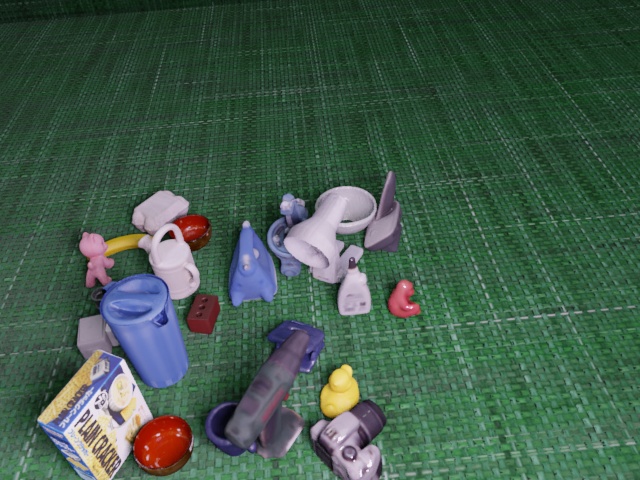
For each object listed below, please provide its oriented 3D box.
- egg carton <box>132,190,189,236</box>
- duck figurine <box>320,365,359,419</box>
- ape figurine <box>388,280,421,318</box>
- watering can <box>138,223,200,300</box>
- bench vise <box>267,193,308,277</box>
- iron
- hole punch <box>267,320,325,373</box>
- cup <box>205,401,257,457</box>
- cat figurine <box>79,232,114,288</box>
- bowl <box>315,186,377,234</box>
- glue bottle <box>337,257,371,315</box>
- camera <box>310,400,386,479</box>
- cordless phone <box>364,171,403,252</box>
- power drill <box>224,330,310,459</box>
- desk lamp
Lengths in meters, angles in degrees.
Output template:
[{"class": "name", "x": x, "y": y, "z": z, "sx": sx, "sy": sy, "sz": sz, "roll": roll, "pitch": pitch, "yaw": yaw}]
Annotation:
[{"class": "egg carton", "x": -0.446, "y": -0.076, "z": 1.603, "sx": 0.107, "sy": 0.069, "sz": 0.150, "roll": 23, "pitch": 49, "yaw": 26}, {"class": "duck figurine", "x": 0.038, "y": 0.300, "z": 1.152, "sx": 0.077, "sy": 0.086, "sz": 0.105, "roll": 16, "pitch": 47, "yaw": 20}, {"class": "ape figurine", "x": 0.194, "y": 0.130, "z": 1.317, "sx": 0.076, "sy": 0.092, "sz": 0.077, "roll": -5, "pitch": 43, "yaw": -1}, {"class": "watering can", "x": -0.365, "y": 0.043, "z": 1.379, "sx": 0.172, "sy": 0.194, "sz": 0.101, "roll": 6, "pitch": 44, "yaw": 11}, {"class": "bench vise", "x": -0.079, "y": -0.046, "z": 1.433, "sx": 0.121, "sy": 0.220, "sz": 0.207, "roll": -10, "pitch": 43, "yaw": -6}, {"class": "iron", "x": -0.176, "y": 0.035, "z": 1.411, "sx": 0.118, "sy": 0.142, "sz": 0.258, "roll": -8, "pitch": 43, "yaw": -4}, {"class": "hole punch", "x": -0.051, "y": 0.217, "z": 1.244, "sx": 0.108, "sy": 0.091, "sz": 0.101, "roll": 14, "pitch": 46, "yaw": 19}, {"class": "cup", "x": -0.155, "y": 0.374, "z": 1.082, "sx": 0.117, "sy": 0.095, "sz": 0.092, "roll": 32, "pitch": 54, "yaw": 32}, {"class": "cat figurine", "x": -0.574, "y": 0.039, "z": 1.455, "sx": 0.067, "sy": 0.118, "sz": 0.127, "roll": -10, "pitch": 43, "yaw": -6}, {"class": "bowl", "x": 0.070, "y": -0.068, "z": 1.550, "sx": 0.167, "sy": 0.075, "sz": 0.167, "roll": -2, "pitch": 43, "yaw": 2}, {"class": "glue bottle", "x": 0.076, "y": 0.102, "z": 1.296, "sx": 0.078, "sy": 0.173, "sz": 0.037, "roll": -4, "pitch": 43, "yaw": 0}, {"class": "camera", "x": 0.070, "y": 0.368, "z": 1.067, "sx": 0.137, "sy": 0.101, "sz": 0.142, "roll": -34, "pitch": 51, "yaw": -28}, {"class": "cordless phone", "x": 0.164, "y": -0.072, "z": 1.466, "sx": 0.094, "sy": 0.185, "sz": 0.147, "roll": 4, "pitch": 44, "yaw": 9}, {"class": "power drill", "x": -0.084, "y": 0.304, "z": 1.067, "sx": 0.075, "sy": 0.209, "sz": 0.230, "roll": 20, "pitch": 48, "yaw": 24}, {"class": "desk lamp", "x": 0.013, "y": 0.005, "z": 1.375, "sx": 0.117, "sy": 0.214, "sz": 0.203, "roll": 19, "pitch": 48, "yaw": 23}]
